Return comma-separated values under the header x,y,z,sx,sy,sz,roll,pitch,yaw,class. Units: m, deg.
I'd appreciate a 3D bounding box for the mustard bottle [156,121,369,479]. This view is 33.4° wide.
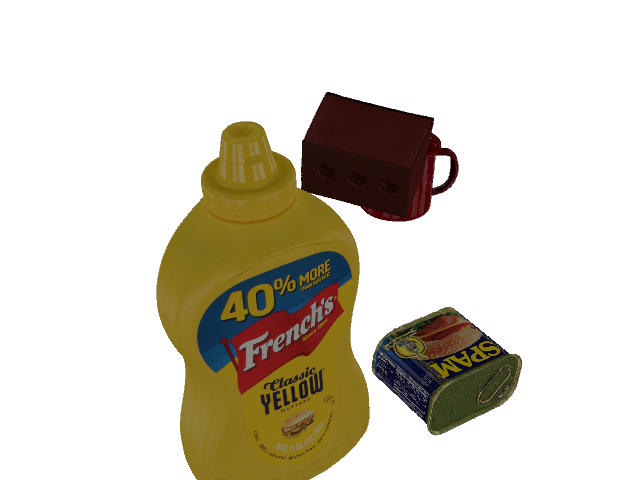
x,y,z,sx,sy,sz,roll,pitch,yaw,class
-0.027,0.032,0.499,0.096,0.192,0.058,-20,38,-21,mustard bottle

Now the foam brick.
x,y,z,sx,sy,sz,roll,pitch,yaw,class
0.031,-0.058,0.728,0.078,0.051,0.053,15,-38,10,foam brick

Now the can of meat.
x,y,z,sx,sy,sz,roll,pitch,yaw,class
0.107,0.109,0.923,0.101,0.057,0.084,-19,40,-31,can of meat

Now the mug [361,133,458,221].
x,y,z,sx,sy,sz,roll,pitch,yaw,class
0.096,-0.075,1.185,0.117,0.081,0.093,-5,30,-12,mug
